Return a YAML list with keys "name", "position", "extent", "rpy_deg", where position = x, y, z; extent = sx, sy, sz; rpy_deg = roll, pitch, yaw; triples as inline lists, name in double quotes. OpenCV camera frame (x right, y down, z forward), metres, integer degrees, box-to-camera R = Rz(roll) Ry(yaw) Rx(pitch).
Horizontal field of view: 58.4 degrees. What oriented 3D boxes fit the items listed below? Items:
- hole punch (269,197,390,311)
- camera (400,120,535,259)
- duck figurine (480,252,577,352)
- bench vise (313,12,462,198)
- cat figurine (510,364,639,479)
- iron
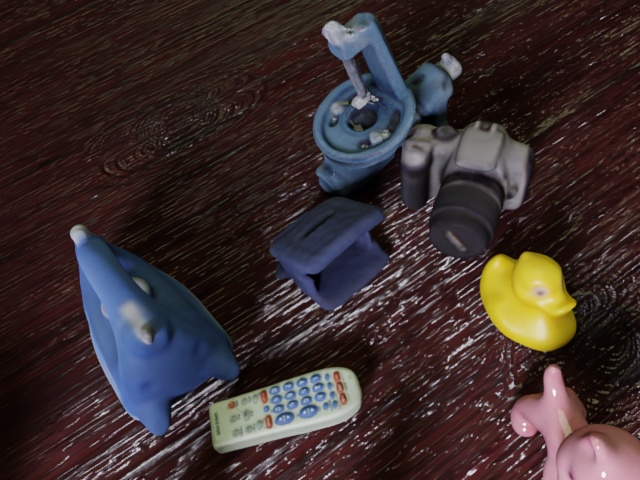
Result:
- name: "hole punch"
  position: [0.006, 0.002, 0.603]
  extent: [0.109, 0.091, 0.100]
  rpy_deg: [-39, 55, -20]
- name: "camera"
  position: [0.147, -0.058, 0.618]
  extent: [0.142, 0.101, 0.137]
  rpy_deg: [13, 56, 20]
- name: "duck figurine"
  position: [0.197, 0.044, 0.537]
  extent: [0.077, 0.086, 0.104]
  rpy_deg: [-29, 52, -12]
- name: "bench vise"
  position: [0.067, -0.175, 0.649]
  extent: [0.121, 0.220, 0.208]
  rpy_deg: [25, 61, 27]
- name: "cat figurine"
  position: [0.199, 0.154, 0.429]
  extent: [0.067, 0.118, 0.127]
  rpy_deg: [-15, 51, -1]
- name: "iron"
  position: [-0.194, 0.056, 0.565]
  extent: [0.119, 0.142, 0.257]
  rpy_deg: [-37, 54, -18]
